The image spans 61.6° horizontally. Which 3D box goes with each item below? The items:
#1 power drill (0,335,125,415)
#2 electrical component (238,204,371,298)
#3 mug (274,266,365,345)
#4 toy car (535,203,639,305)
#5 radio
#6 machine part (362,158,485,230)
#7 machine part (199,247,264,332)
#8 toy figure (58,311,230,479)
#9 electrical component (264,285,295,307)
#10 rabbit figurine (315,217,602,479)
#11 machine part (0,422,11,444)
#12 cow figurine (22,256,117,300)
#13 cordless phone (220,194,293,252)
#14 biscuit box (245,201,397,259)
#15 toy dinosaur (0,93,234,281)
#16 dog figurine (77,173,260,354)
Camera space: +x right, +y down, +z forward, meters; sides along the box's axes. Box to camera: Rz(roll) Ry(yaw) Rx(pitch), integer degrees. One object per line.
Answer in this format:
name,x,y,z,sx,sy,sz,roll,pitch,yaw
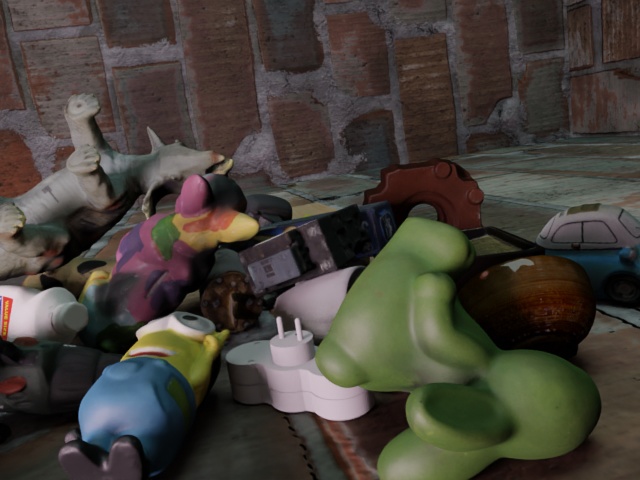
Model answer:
power drill,-0.264,0.083,0.438,0.232,0.086,0.207,-2,-31,-2
electrical component,-0.020,0.013,0.593,0.115,0.058,0.134,-24,2,32
mug,0.011,0.069,0.583,0.107,0.080,0.109,-10,13,31
toy car,0.310,0.010,0.611,0.162,0.102,0.109,2,14,35
radio,0.162,0.035,0.618,0.131,0.073,0.229,-7,5,6
machine part,0.145,-0.028,0.754,0.179,0.179,0.056,-8,14,3
machine part,-0.124,0.061,0.717,0.079,0.079,0.243,-10,12,-12
toy figure,-0.131,0.122,0.420,0.082,0.089,0.180,20,22,-4
electrical component,-0.036,0.072,0.742,0.063,0.021,0.094,1,14,38
rabbit figurine,0.094,0.082,0.354,0.170,0.121,0.159,28,41,25
machine part,-0.331,0.167,0.425,0.084,0.039,0.139,6,7,36
cow figurine,-0.307,0.059,0.736,0.195,0.127,0.085,-6,8,-3
cordless phone,-0.091,-0.016,0.899,0.089,0.146,0.184,27,20,2
biscuit box,-0.001,-0.002,0.700,0.203,0.059,0.063,-10,6,33
toy dinosaur,-0.307,-0.029,0.643,0.405,0.131,0.192,-34,-27,-10
dog figurine,-0.161,0.021,0.583,0.219,0.108,0.191,-35,21,42
